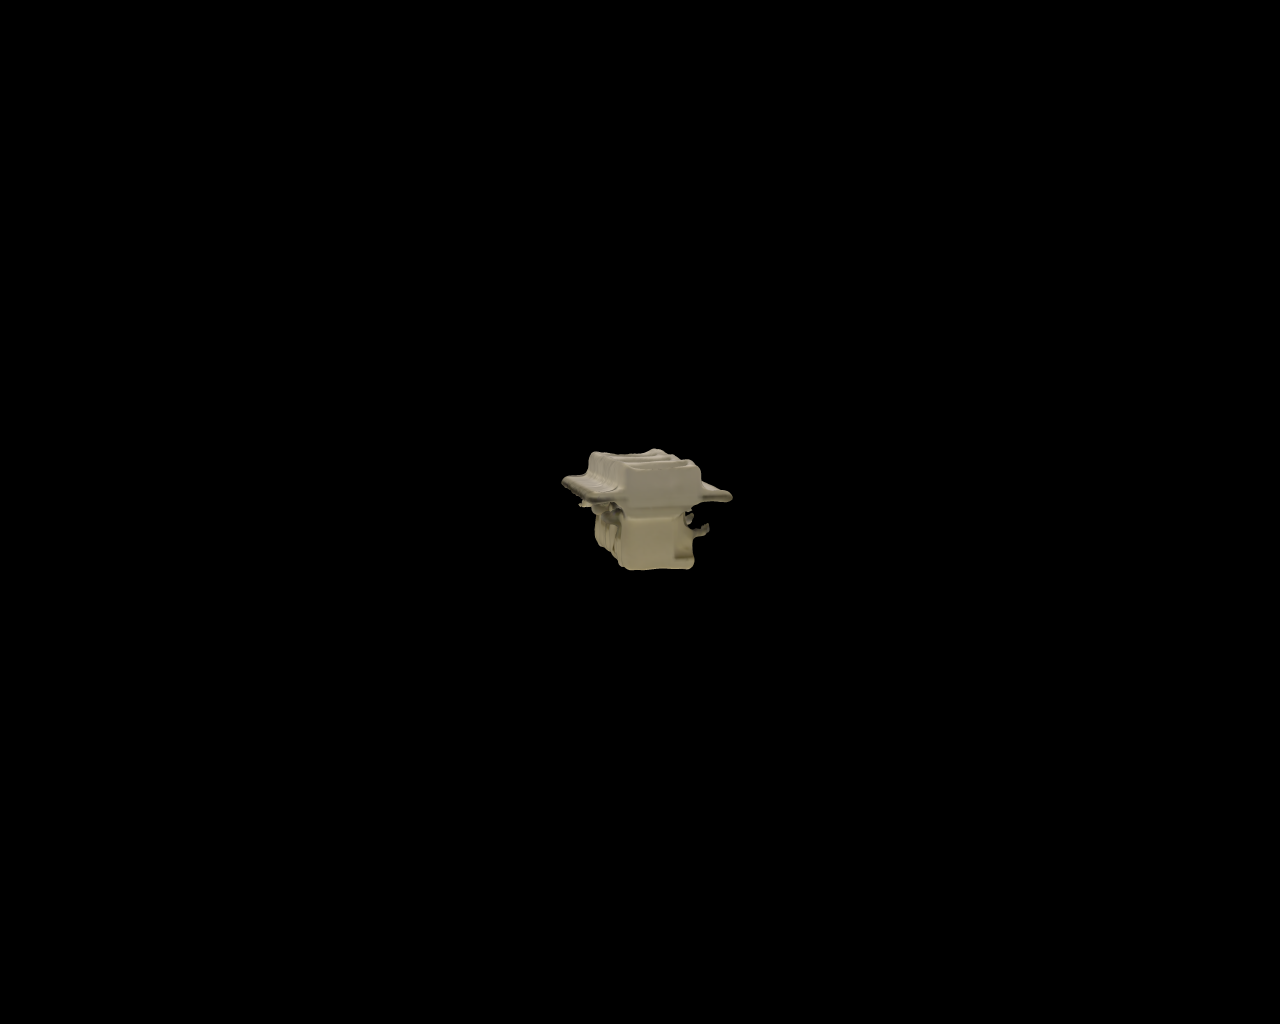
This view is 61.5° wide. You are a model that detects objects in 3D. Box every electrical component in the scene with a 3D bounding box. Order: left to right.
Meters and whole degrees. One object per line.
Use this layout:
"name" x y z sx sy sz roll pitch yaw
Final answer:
"electrical component" 0.001 -0.003 0.650 0.079 0.063 0.121 -1 7 -11
